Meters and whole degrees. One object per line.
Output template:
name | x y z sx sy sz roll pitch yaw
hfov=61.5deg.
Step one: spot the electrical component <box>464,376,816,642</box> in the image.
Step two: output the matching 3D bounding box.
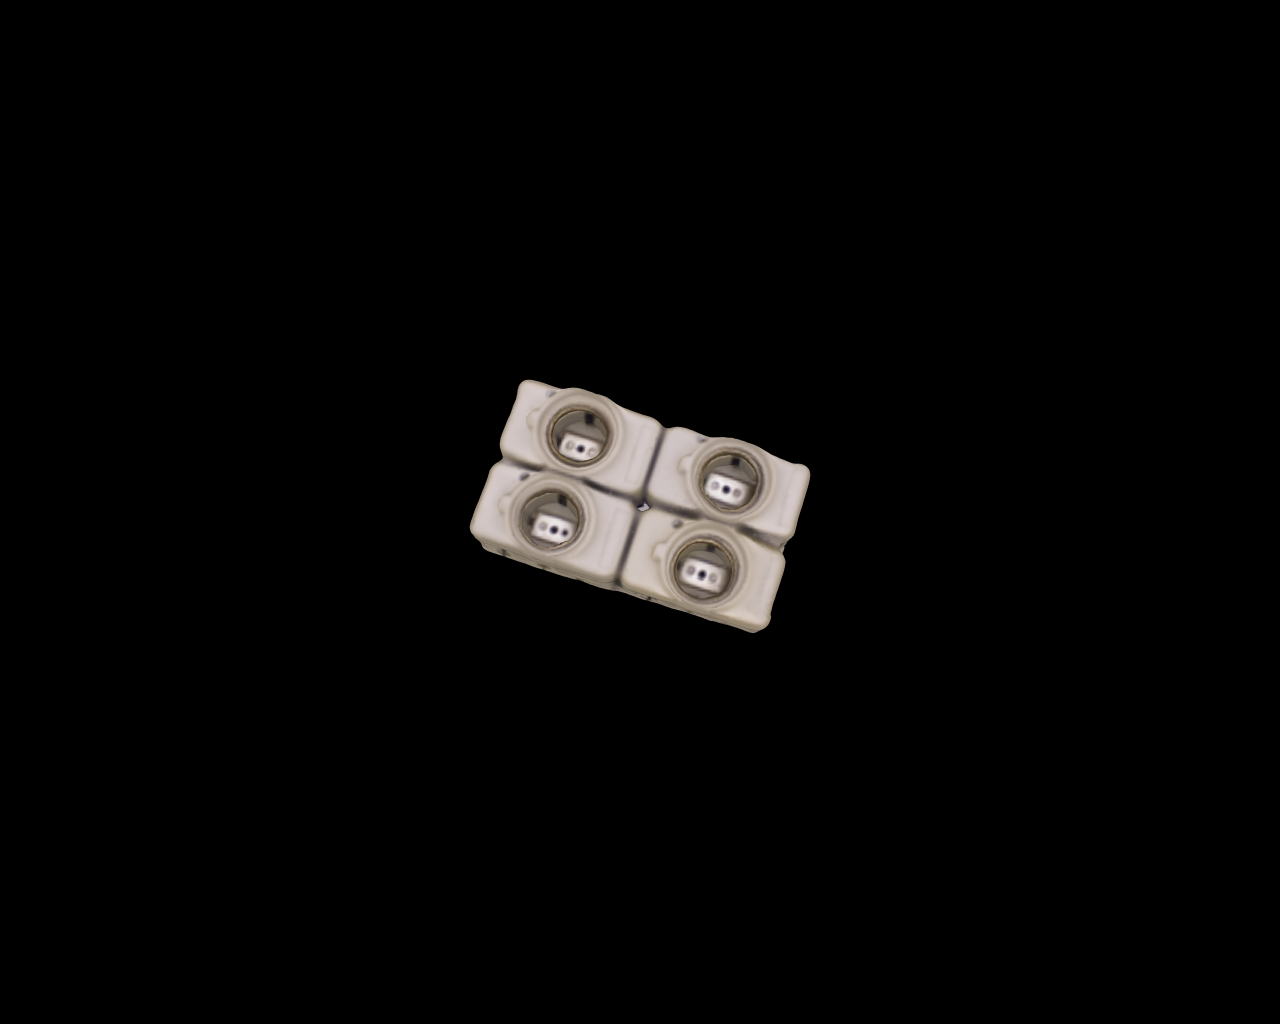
electrical component | 0.001 -0.003 0.650 0.186 0.105 0.060 18 -11 4
